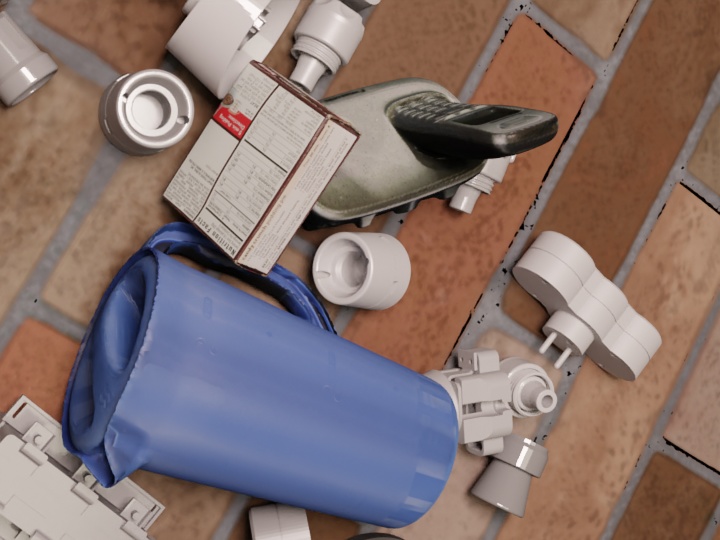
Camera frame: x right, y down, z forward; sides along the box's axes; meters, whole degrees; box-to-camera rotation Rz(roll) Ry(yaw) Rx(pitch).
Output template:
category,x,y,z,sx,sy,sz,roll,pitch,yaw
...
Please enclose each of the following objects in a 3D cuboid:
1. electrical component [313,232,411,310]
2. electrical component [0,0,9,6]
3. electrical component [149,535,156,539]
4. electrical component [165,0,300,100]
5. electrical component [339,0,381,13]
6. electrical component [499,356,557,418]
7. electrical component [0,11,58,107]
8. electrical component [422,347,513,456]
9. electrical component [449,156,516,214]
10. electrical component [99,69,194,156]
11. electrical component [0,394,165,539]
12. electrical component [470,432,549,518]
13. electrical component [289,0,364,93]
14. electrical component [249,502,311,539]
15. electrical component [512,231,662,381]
category,x,y,z,sx,sy,sz,roll,pitch,yaw
electrical component,0.000,0.000,0.749,0.047,0.055,0.055,6,91,-57
electrical component,-0.254,-0.191,0.642,0.066,0.047,0.076,-24,102,-20
electrical component,-0.137,0.254,0.712,0.108,0.056,0.108,-45,109,-15
electrical component,-0.078,-0.163,0.695,0.064,0.099,0.099,37,78,-15
electrical component,-0.023,-0.220,0.735,0.089,0.056,0.050,26,83,-22
electrical component,0.125,0.091,0.812,0.043,0.062,0.043,-4,100,-21
electrical component,-0.217,-0.131,0.666,0.040,0.040,0.046,-42,102,-16
electrical component,0.073,0.100,0.795,0.057,0.058,0.078,-6,95,-26
electrical component,0.085,-0.073,0.798,0.048,0.048,0.062,21,92,-23
electrical component,-0.137,-0.102,0.697,0.055,0.047,0.055,-1,94,-23
electrical component,-0.191,0.149,0.679,0.121,0.063,0.078,44,76,-19
electrical component,0.115,0.155,0.822,0.045,0.045,0.055,29,81,-22
electrical component,-0.027,-0.153,0.744,0.043,0.043,0.062,31,82,-22
electrical component,-0.029,0.225,0.733,0.074,0.052,0.138,-9,75,-7
electrical component,0.167,0.042,0.834,0.138,0.052,0.073,44,76,-20
